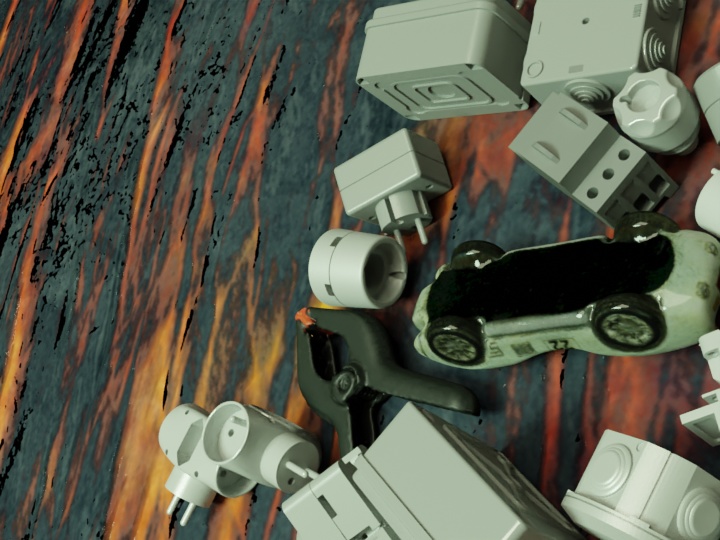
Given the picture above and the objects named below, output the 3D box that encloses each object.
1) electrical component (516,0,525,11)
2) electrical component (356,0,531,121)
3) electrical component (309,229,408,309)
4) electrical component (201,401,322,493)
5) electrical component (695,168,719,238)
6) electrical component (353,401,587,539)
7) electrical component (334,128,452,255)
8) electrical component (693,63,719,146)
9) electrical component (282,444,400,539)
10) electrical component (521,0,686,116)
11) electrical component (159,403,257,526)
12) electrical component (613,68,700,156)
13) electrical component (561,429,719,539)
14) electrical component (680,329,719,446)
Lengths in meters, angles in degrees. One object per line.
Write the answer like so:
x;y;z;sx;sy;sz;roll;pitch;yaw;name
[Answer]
0.132;-0.217;0.760;0.066;0.047;0.076;12;77;44;electrical component
0.063;-0.151;0.765;0.113;0.078;0.057;1;73;41;electrical component
0.000;0.000;0.748;0.047;0.055;0.055;6;73;42;electrical component
-0.054;0.125;0.726;0.079;0.077;0.044;20;83;44;electrical component
0.222;-0.027;0.592;0.040;0.040;0.078;-54;46;5;electrical component
0.067;0.137;0.594;0.056;0.109;0.109;-51;46;5;electrical component
0.028;-0.049;0.766;0.066;0.047;0.076;-27;67;28;electrical component
0.261;-0.100;0.588;0.138;0.052;0.073;-26;75;29;electrical component
0.000;0.162;0.654;0.056;0.050;0.089;-40;82;19;electrical component
0.158;-0.151;0.704;0.100;0.048;0.099;-2;68;40;electrical component
-0.118;0.148;0.793;0.077;0.043;0.079;23;84;45;electrical component
0.182;-0.089;0.642;0.043;0.062;0.043;-19;57;33;electrical component
0.149;0.121;0.553;0.080;0.080;0.051;19;76;44;electrical component
0.209;0.059;0.559;0.081;0.042;0.063;-27;50;27;electrical component
